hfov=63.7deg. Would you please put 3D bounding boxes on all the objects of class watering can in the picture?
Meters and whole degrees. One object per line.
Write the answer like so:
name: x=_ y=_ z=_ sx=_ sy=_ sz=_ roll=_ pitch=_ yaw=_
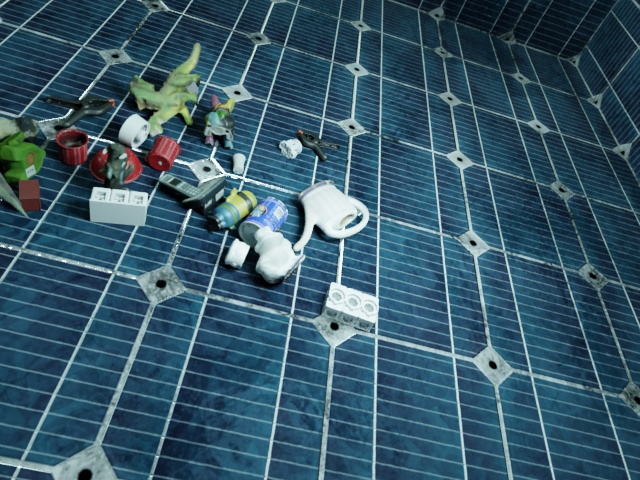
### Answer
watering can: x=0.005 y=-0.086 z=1.705 sx=0.351 sy=0.227 sz=0.101 roll=-20 pitch=-32 yaw=-35

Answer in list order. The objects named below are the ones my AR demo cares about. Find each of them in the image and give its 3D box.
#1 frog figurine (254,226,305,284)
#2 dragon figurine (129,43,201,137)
frog figurine: x=-0.140 y=0.046 z=1.512 sx=0.160 sy=0.139 sz=0.120 roll=40 pitch=-24 yaw=6
dragon figurine: x=-0.560 y=-0.549 z=1.857 sx=0.243 sy=0.416 sz=0.120 roll=5 pitch=-19 yaw=-17
